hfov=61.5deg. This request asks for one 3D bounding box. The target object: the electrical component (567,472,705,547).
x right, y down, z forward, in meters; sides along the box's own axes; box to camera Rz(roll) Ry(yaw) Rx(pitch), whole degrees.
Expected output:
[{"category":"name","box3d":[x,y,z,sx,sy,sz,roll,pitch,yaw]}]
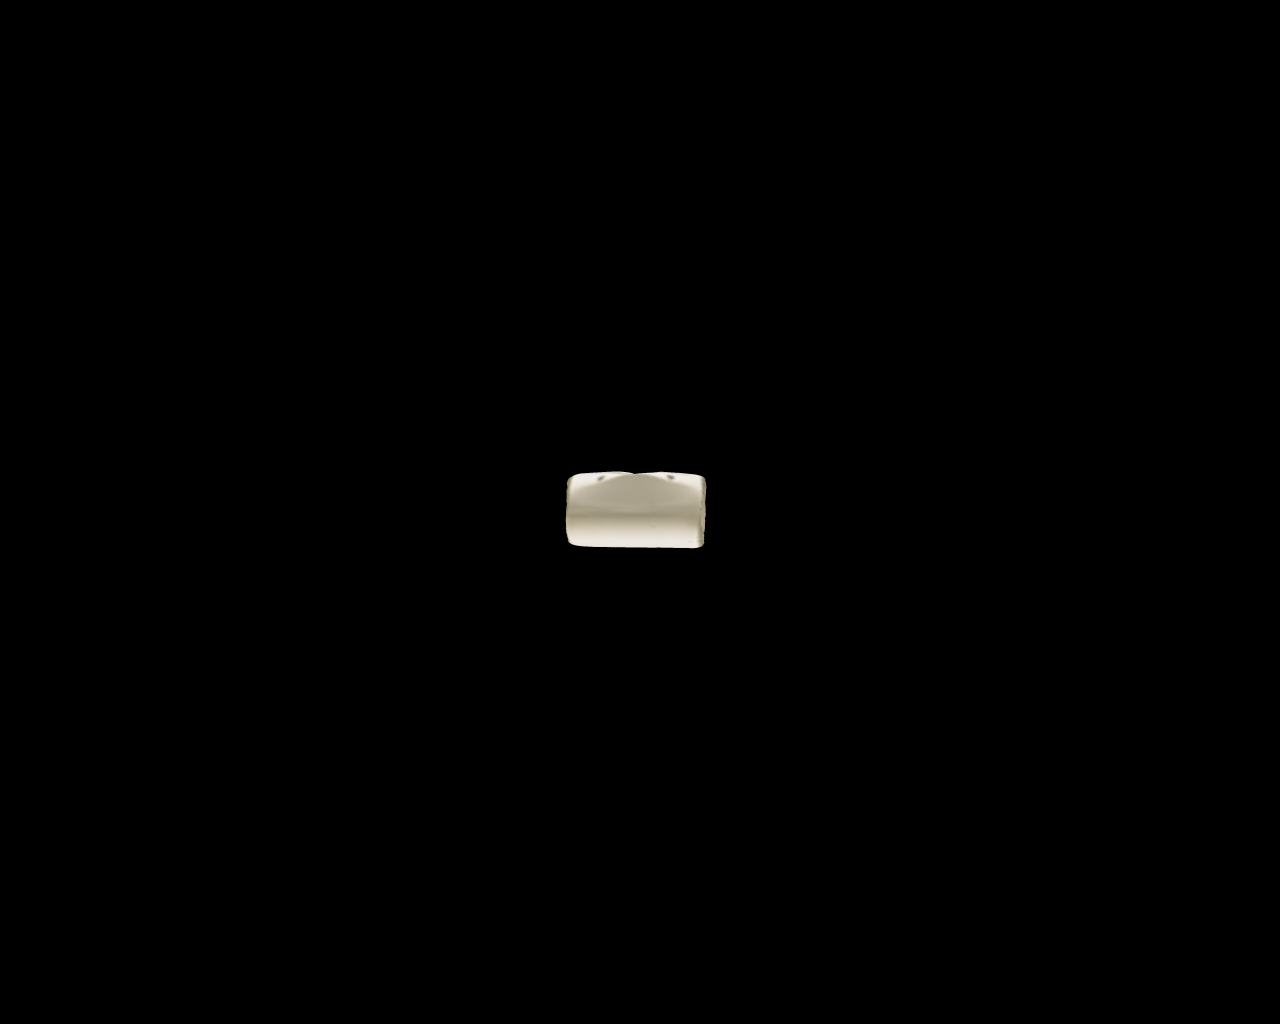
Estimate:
[{"category":"electrical component","box3d":[0.001,-0.003,0.650,0.077,0.043,0.079,0,4,7]}]
